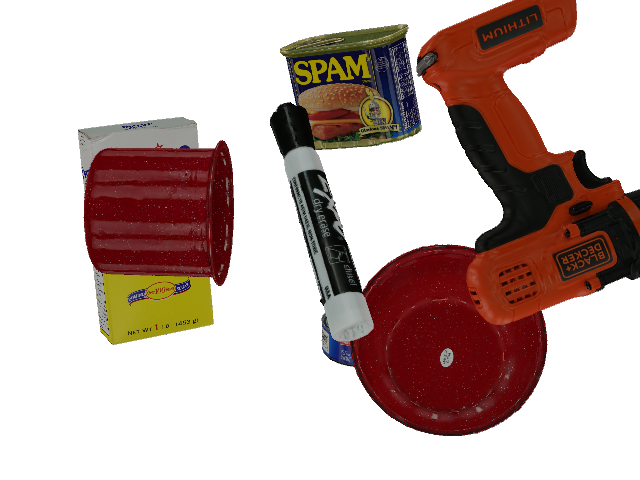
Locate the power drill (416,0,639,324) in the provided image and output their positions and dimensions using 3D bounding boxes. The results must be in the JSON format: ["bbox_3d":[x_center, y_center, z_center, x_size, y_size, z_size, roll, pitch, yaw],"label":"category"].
[{"bbox_3d":[0.154,-0.060,0.663,0.184,0.187,0.057,-22,-2,-6],"label":"power drill"}]

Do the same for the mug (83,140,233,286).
[{"bbox_3d":[-0.101,-0.018,0.696,0.081,0.093,0.117,1,0,4],"label":"mug"}]

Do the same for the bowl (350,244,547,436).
[{"bbox_3d":[0.100,0.086,0.853,0.162,0.162,0.055,0,8,9],"label":"bowl"}]

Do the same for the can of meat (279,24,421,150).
[{"bbox_3d":[0.026,-0.120,0.848,0.102,0.084,0.057,0,22,33],"label":"can of meat"}]

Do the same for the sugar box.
[{"bbox_3d":[-0.144,-0.009,0.888,0.093,0.176,0.048,-11,19,-24],"label":"sugar box"}]

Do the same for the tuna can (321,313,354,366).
[{"bbox_3d":[0.043,0.094,1.060,0.086,0.034,0.086,1,19,0],"label":"tuna can"}]

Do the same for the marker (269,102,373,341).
[{"bbox_3d":[-0.001,-0.012,0.483,0.020,0.121,0.020,-13,-27,-7],"label":"marker"}]
